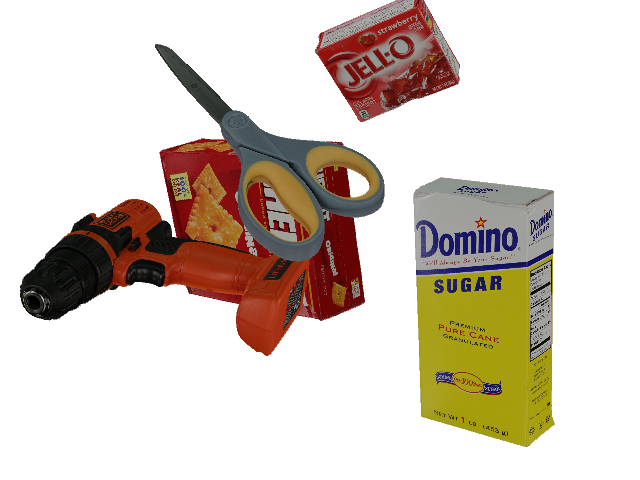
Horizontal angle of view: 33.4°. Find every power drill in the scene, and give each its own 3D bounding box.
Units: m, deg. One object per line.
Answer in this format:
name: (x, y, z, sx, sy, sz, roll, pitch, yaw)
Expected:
power drill: (-0.113, 0.029, 0.819, 0.188, 0.057, 0.184, 16, 26, 11)

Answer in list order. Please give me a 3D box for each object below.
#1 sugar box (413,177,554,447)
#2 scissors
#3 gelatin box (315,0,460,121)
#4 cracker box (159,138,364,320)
sugar box: (0.115, 0.049, 0.751, 0.093, 0.176, 0.048, 9, 23, 38)
scissors: (-0.030, -0.068, 0.654, 0.096, 0.202, 0.016, -14, -39, -15)
gelatin box: (0.052, -0.138, 0.815, 0.089, 0.073, 0.030, -19, 35, 25)
cracker box: (-0.063, -0.016, 1.080, 0.071, 0.164, 0.214, -22, 20, -40)
